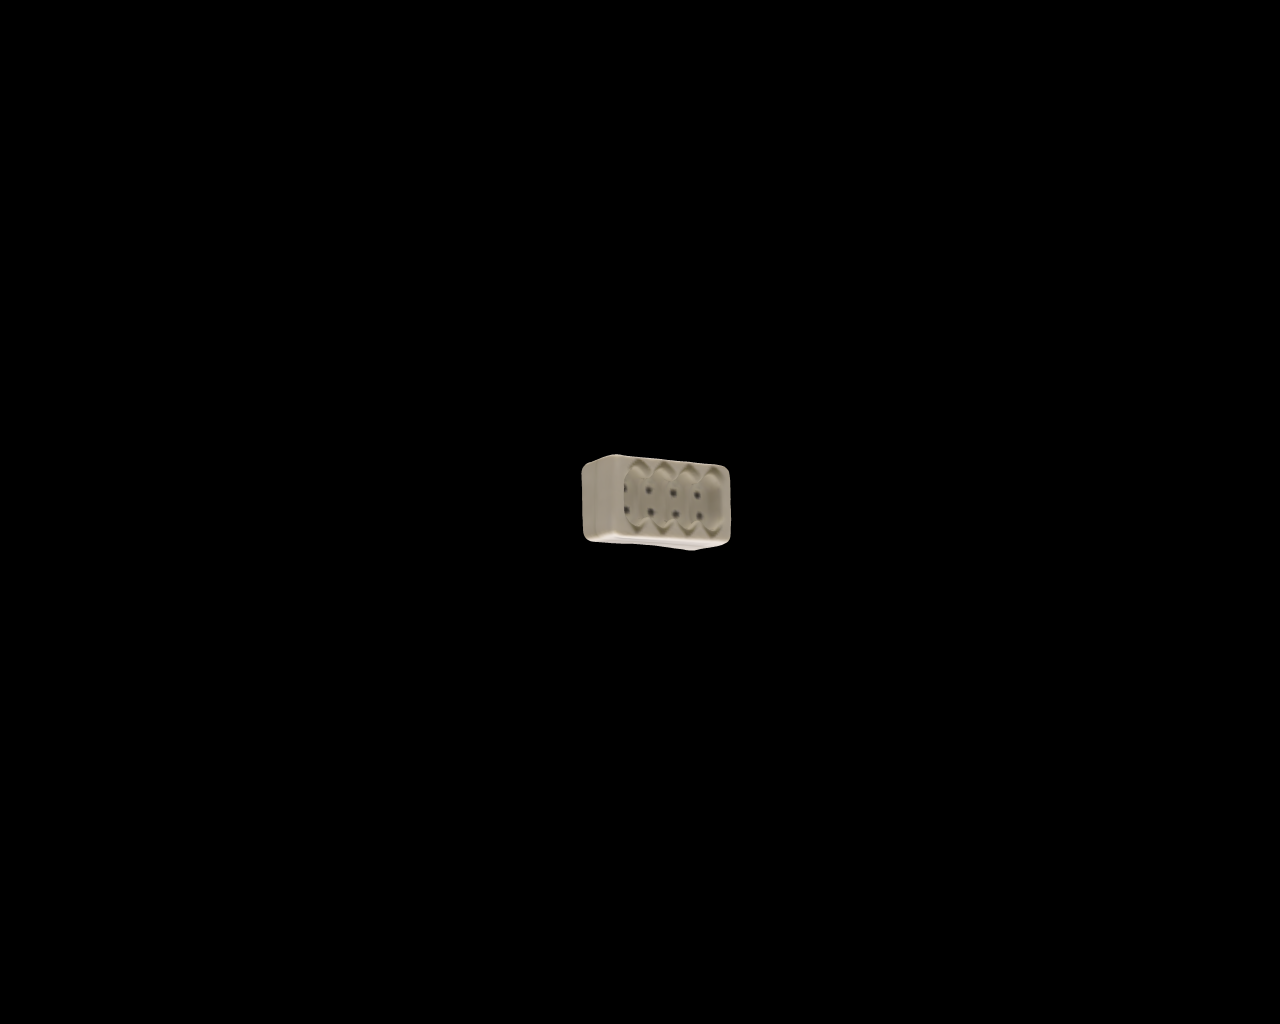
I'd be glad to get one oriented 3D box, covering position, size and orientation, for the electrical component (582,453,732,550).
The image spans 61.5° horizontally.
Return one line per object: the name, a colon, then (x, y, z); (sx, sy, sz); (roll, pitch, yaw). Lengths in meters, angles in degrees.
electrical component: (0.001, -0.003, 0.650); (0.083, 0.047, 0.075); (5, -10, -32)
